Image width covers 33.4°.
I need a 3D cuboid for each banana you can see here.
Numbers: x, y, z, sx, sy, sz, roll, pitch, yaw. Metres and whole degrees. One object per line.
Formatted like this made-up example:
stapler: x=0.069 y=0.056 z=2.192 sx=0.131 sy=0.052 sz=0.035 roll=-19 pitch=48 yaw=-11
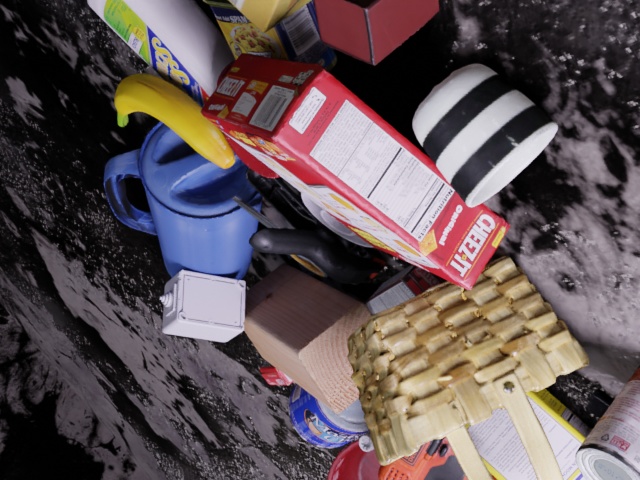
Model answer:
banana: x=-0.150 y=-0.125 z=1.044 sx=0.198 sy=0.037 sz=0.069 roll=26 pitch=150 yaw=45

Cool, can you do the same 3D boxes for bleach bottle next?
bleach bottle: x=-0.116 y=-0.172 z=1.038 sx=0.251 sy=0.068 sz=0.103 roll=47 pitch=157 yaw=-3

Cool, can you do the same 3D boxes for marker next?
marker: x=0.086 y=0.228 z=1.257 sx=0.020 sy=0.120 sz=0.020 roll=2 pitch=94 yaw=36

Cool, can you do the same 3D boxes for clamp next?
clamp: x=-0.007 y=0.001 z=1.053 sx=0.171 sy=0.120 sz=0.039 roll=32 pitch=126 yaw=-18

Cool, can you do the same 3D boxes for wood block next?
wood block: x=-0.011 y=0.104 z=1.193 sx=0.090 sy=0.090 sz=0.206 roll=58 pitch=165 yaw=-23

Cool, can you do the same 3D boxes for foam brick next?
foam brick: x=0.041 y=-0.172 z=0.760 sx=0.053 sy=0.078 sz=0.051 roll=29 pitch=149 yaw=32

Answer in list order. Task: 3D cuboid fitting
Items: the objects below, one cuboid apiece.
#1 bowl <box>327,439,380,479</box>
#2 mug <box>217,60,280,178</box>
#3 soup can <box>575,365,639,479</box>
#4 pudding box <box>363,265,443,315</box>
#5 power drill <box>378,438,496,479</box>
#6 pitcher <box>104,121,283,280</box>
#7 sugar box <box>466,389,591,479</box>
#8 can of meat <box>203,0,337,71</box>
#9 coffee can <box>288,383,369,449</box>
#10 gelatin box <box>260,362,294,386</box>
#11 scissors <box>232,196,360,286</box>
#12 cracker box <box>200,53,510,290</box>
bowl: x=0.091 y=0.310 z=1.359 sx=0.162 sy=0.162 sz=0.055 roll=50 pitch=-164 yaw=-5
mug: x=-0.045 y=-0.119 z=0.973 sx=0.117 sy=0.081 sz=0.093 roll=45 pitch=156 yaw=5
soup can: x=0.260 y=0.154 z=0.854 sx=0.069 sy=0.102 sz=0.068 roll=34 pitch=152 yaw=22
pudding box: x=0.100 y=0.074 z=1.076 sx=0.090 sy=0.039 sz=0.114 roll=50 pitch=154 yaw=0
power drill: x=0.171 y=0.222 z=1.099 sx=0.188 sy=0.057 sz=0.185 roll=32 pitch=115 yaw=13
pitcher: x=-0.138 y=-0.032 z=1.191 sx=0.149 sy=0.144 sz=0.243 roll=41 pitch=158 yaw=14
sugar box: x=0.223 y=0.212 z=1.019 sx=0.176 sy=0.048 sz=0.093 roll=42 pitch=110 yaw=11
can of meat: x=-0.041 y=-0.181 z=0.906 sx=0.102 sy=0.057 sz=0.084 roll=20 pitch=146 yaw=45
coffee can: x=0.027 y=0.192 z=1.293 sx=0.103 sy=0.102 sz=0.140 roll=46 pitch=156 yaw=3
gelatin box: x=-0.026 y=0.143 z=1.315 sx=0.030 sy=0.089 sz=0.073 roll=53 pitch=160 yaw=-6
scissors: x=-0.016 y=0.006 z=1.111 sx=0.096 sy=0.016 sz=0.201 roll=22 pitch=169 yaw=24
cracker box: x=0.026 y=-0.059 z=0.855 sx=0.213 sy=0.072 sz=0.164 roll=36 pitch=176 yaw=-27
